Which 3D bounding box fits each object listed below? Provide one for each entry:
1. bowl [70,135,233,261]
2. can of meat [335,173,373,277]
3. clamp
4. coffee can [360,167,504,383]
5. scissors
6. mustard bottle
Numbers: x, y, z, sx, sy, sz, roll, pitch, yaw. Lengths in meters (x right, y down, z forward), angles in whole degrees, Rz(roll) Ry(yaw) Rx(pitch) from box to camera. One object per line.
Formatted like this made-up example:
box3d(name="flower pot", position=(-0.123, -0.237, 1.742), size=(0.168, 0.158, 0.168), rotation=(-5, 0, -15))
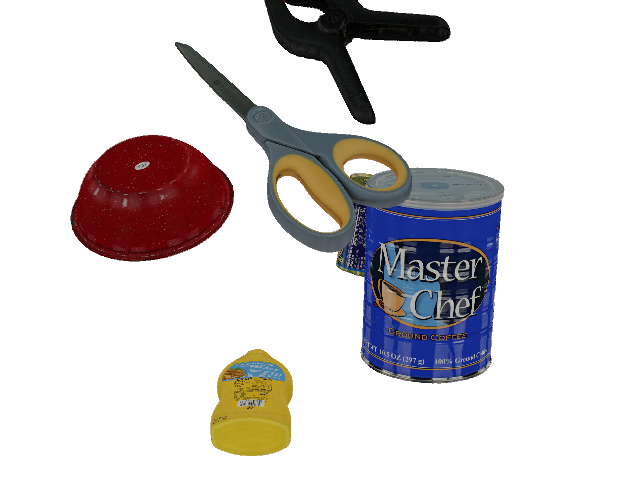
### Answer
box3d(name="bowl", position=(-0.167, -0.053, 1.029), size=(0.162, 0.055, 0.162), rotation=(-4, 42, 3))
box3d(name="can of meat", position=(0.050, -0.017, 1.122), size=(0.057, 0.084, 0.102), rotation=(10, 18, 3))
box3d(name="clamp", position=(0.025, -0.187, 0.931), size=(0.120, 0.171, 0.039), rotation=(-39, -21, -19))
box3d(name="coffee can", position=(0.084, 0.024, 0.814), size=(0.103, 0.140, 0.103), rotation=(1, 17, 0))
box3d(name="scissors", position=(-0.015, -0.072, 0.659), size=(0.096, 0.202, 0.016), rotation=(-15, -39, -17))
box3d(name="mustard bottle", position=(-0.083, 0.193, 1.346), size=(0.096, 0.058, 0.191), rotation=(-2, 25, 1))
